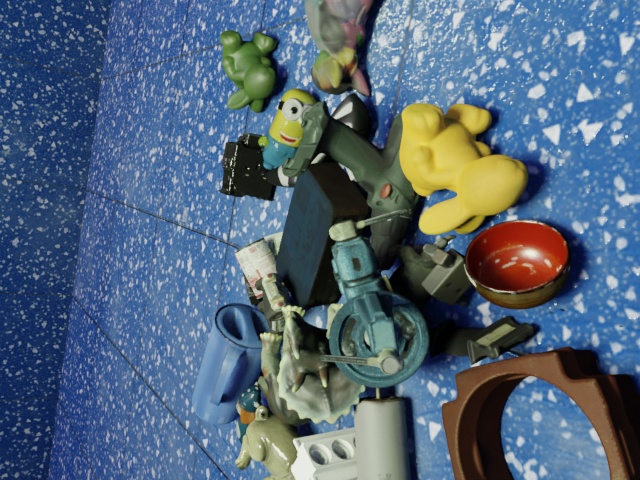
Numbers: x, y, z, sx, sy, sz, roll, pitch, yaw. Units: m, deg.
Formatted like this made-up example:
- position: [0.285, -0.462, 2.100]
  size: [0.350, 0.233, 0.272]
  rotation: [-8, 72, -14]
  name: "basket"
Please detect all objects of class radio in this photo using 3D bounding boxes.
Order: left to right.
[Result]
- position: [-0.002, -0.003, 0.900]
  size: [0.131, 0.073, 0.229]
  rotation: [54, 140, 41]
  name: "radio"

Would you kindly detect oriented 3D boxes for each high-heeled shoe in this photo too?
- position: [-0.016, -0.171, 0.953]
  size: [0.249, 0.086, 0.145]
  rotation: [1, 105, 37]
  name: "high-heeled shoe"

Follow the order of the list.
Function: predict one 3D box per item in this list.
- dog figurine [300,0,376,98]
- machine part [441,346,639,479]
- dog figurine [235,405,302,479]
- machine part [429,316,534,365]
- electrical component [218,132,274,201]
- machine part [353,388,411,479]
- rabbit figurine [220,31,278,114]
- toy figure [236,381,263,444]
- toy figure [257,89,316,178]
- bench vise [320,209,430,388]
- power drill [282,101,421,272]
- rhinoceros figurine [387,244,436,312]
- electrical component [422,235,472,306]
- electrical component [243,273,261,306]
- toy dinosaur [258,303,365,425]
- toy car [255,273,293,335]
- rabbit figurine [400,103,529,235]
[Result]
- position: [0.046, -0.351, 0.899]
  size: [0.191, 0.108, 0.219]
  rotation: [-29, 67, 45]
  name: "dog figurine"
- position: [0.238, 0.224, 0.566]
  size: [0.201, 0.087, 0.201]
  rotation: [-30, 62, 46]
  name: "machine part"
- position: [-0.033, 0.364, 0.878]
  size: [0.191, 0.121, 0.172]
  rotation: [-8, 111, 49]
  name: "dog figurine"
- position: [0.190, 0.123, 0.664]
  size: [0.139, 0.084, 0.039]
  rotation: [-16, 101, 60]
  name: "machine part"
- position: [-0.142, -0.152, 1.110]
  size: [0.058, 0.115, 0.134]
  rotation: [20, 103, 51]
  name: "electrical component"
- position: [0.089, 0.310, 0.760]
  size: [0.079, 0.079, 0.243]
  rotation: [-18, 70, 51]
  name: "machine part"
- position: [-0.151, -0.350, 1.148]
  size: [0.170, 0.121, 0.159]
  rotation: [58, 136, 43]
  name: "rabbit figurine"
- position: [-0.134, 0.343, 1.039]
  size: [0.064, 0.058, 0.154]
  rotation: [36, 135, 46]
  name: "toy figure"
- position: [-0.067, -0.206, 1.047]
  size: [0.089, 0.082, 0.180]
  rotation: [54, 129, 40]
  name: "toy figure"
- position: [0.064, 0.084, 0.636]
  size: [0.240, 0.129, 0.223]
  rotation: [-84, -11, -83]
  name: "bench vise"
- position: [0.056, -0.086, 0.760]
  size: [0.232, 0.207, 0.086]
  rotation: [-69, 18, 1]
  name: "power drill"
- position: [0.119, 0.094, 0.766]
  size: [0.112, 0.073, 0.190]
  rotation: [42, 117, 35]
  name: "rhinoceros figurine"
- position: [0.169, 0.039, 0.682]
  size: [0.078, 0.102, 0.045]
  rotation: [-56, 40, 18]
  name: "electrical component"
- position: [-0.142, 0.097, 1.113]
  size: [0.094, 0.021, 0.063]
  rotation: [83, 170, -60]
  name: "electrical component"
- position: [-0.034, 0.227, 0.866]
  size: [0.404, 0.131, 0.192]
  rotation: [115, 161, -50]
  name: "toy dinosaur"
- position: [-0.079, 0.121, 0.968]
  size: [0.201, 0.056, 0.073]
  rotation: [99, 150, -64]
  name: "toy car"
- position: [0.175, -0.081, 0.670]
  size: [0.173, 0.122, 0.162]
  rotation: [40, 121, 47]
  name: "rabbit figurine"
